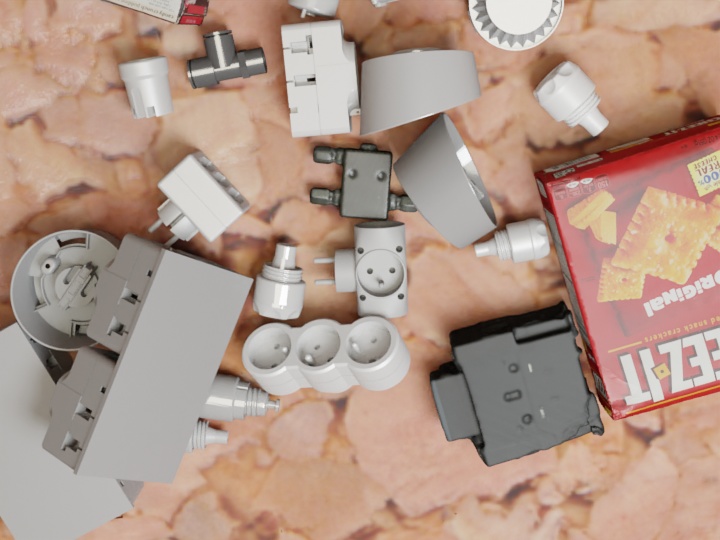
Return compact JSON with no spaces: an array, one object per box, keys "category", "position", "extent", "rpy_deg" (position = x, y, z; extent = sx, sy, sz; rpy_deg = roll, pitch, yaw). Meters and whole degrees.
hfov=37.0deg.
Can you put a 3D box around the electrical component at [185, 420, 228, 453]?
[{"category":"electrical component","position":[-0.147,0.145,0.948],"extent":[0.061,0.035,0.035],"rpy_deg":[5,101,-1]}]

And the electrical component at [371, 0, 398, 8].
[{"category":"electrical component","position":[0.036,-0.247,0.854],"extent":[0.096,0.061,0.061],"rpy_deg":[-12,100,4]}]

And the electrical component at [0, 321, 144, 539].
[{"category":"electrical component","position":[-0.284,0.143,0.940],"extent":[0.105,0.060,0.186],"rpy_deg":[-29,98,7]}]

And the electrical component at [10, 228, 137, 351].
[{"category":"electrical component","position":[-0.238,0.014,0.911],"extent":[0.099,0.064,0.099],"rpy_deg":[1,100,4]}]

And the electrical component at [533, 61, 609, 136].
[{"category":"electrical component","position":[0.176,-0.137,0.879],"extent":[0.062,0.043,0.043],"rpy_deg":[44,99,-7]}]

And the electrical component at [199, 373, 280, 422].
[{"category":"electrical component","position":[-0.109,0.113,0.938],"extent":[0.078,0.040,0.040],"rpy_deg":[8,101,0]}]

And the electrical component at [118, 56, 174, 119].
[{"category":"electrical component","position":[-0.176,-0.151,0.892],"extent":[0.040,0.040,0.046],"rpy_deg":[-9,105,4]}]

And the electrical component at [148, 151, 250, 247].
[{"category":"electrical component","position":[-0.144,-0.050,0.905],"extent":[0.077,0.047,0.065],"rpy_deg":[-41,97,9]}]

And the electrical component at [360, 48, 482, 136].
[{"category":"electrical component","position":[0.047,-0.142,0.856],"extent":[0.099,0.099,0.064],"rpy_deg":[-5,94,3]}]

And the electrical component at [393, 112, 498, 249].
[{"category":"electrical component","position":[0.074,-0.069,0.869],"extent":[0.064,0.099,0.099],"rpy_deg":[-39,97,15]}]

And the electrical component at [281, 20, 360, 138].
[{"category":"electrical component","position":[-0.030,-0.156,0.879],"extent":[0.056,0.050,0.089],"rpy_deg":[-5,100,3]}]

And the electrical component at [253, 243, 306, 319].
[{"category":"electrical component","position":[-0.067,0.009,0.915],"extent":[0.043,0.043,0.062],"rpy_deg":[10,99,0]}]

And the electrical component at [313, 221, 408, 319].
[{"category":"electrical component","position":[0.000,0.000,0.910],"extent":[0.079,0.044,0.077],"rpy_deg":[-2,101,3]}]

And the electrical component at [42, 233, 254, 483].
[{"category":"electrical component","position":[-0.176,0.074,0.883],"extent":[0.060,0.105,0.186],"rpy_deg":[22,90,37]}]

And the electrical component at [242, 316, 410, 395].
[{"category":"electrical component","position":[-0.024,0.081,0.919],"extent":[0.138,0.073,0.052],"rpy_deg":[-5,58,17]}]

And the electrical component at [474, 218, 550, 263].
[{"category":"electrical component","position":[0.127,-0.022,0.907],"extent":[0.061,0.035,0.035],"rpy_deg":[-12,100,7]}]

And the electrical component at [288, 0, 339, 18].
[{"category":"electrical component","position":[-0.031,-0.240,0.869],"extent":[0.040,0.040,0.078],"rpy_deg":[17,100,-1]}]
